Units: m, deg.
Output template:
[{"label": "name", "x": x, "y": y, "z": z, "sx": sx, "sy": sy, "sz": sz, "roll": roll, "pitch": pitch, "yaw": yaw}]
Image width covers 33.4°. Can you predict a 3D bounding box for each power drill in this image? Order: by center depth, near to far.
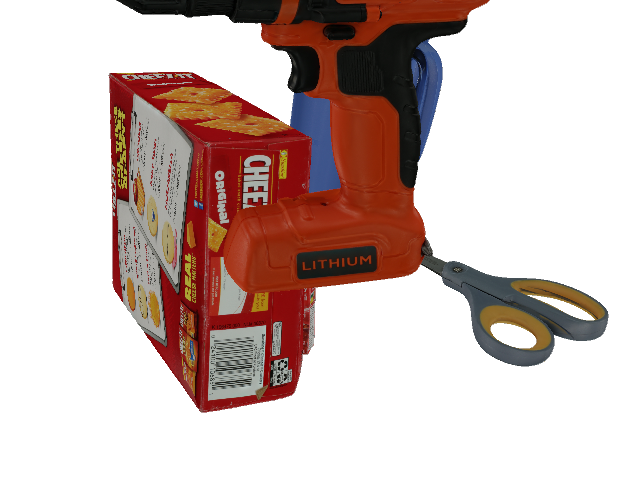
[{"label": "power drill", "x": -0.009, "y": -0.066, "z": 0.514, "sx": 0.184, "sy": 0.188, "sz": 0.057, "roll": -5, "pitch": 33, "yaw": -13}]

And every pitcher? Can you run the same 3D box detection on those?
[{"label": "pitcher", "x": 0.035, "y": -0.113, "z": 1.112, "sx": 0.145, "sy": 0.243, "sz": 0.149, "roll": 10, "pitch": 16, "yaw": -2}]

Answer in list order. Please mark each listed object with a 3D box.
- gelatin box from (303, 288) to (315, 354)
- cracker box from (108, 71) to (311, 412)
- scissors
[{"label": "gelatin box", "x": -0.050, "y": 0.066, "z": 1.018, "sx": 0.089, "sy": 0.073, "sz": 0.030, "roll": 6, "pitch": 17, "yaw": 13}, {"label": "cracker box", "x": -0.079, "y": -0.012, "z": 0.692, "sx": 0.072, "sy": 0.164, "sz": 0.214, "roll": -5, "pitch": 20, "yaw": -23}, {"label": "scissors", "x": 0.091, "y": 0.035, "z": 0.721, "sx": 0.202, "sy": 0.016, "sz": 0.096, "roll": 17, "pitch": 35, "yaw": 28}]
